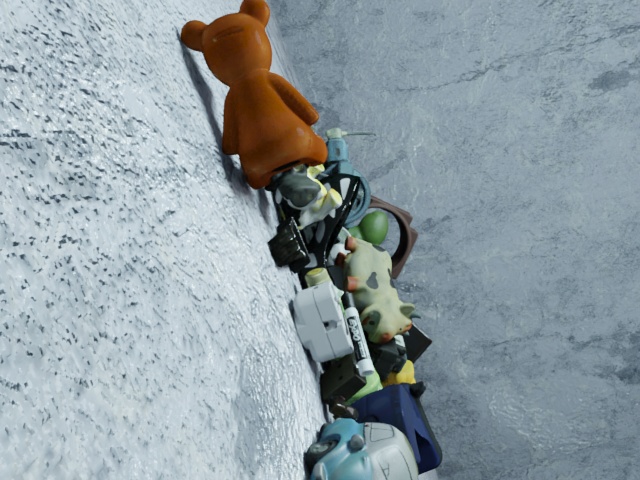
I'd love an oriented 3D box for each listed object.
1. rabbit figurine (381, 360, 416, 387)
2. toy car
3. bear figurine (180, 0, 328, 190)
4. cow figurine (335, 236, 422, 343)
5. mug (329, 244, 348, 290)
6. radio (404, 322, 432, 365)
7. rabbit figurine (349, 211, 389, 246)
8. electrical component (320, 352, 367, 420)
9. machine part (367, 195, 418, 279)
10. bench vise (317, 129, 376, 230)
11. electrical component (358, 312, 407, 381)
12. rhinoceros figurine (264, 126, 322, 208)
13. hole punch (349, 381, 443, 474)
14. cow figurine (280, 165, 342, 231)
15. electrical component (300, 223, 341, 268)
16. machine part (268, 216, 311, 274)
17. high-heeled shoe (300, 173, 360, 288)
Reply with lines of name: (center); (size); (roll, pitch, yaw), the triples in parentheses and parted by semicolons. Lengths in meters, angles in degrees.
rabbit figurine: (0.104, 0.310, 0.913); (0.173, 0.122, 0.162); (-58, 140, -64)
toy car: (0.051, 0.243, 0.563); (0.161, 0.103, 0.109); (-1, 73, -81)
bear figurine: (-0.078, -0.172, 0.647); (0.132, 0.120, 0.195); (27, 38, -86)
cow figurine: (0.093, 0.089, 0.900); (0.195, 0.127, 0.085); (-91, -163, -47)
mug: (0.039, 0.068, 1.008); (0.080, 0.110, 0.107); (62, 23, -72)
radio: (0.115, 0.152, 1.083); (0.230, 0.073, 0.131); (43, -3, 16)
rabbit figurine: (0.080, -0.001, 1.223); (0.121, 0.170, 0.159); (2, 69, -83)
electrical component: (0.032, 0.194, 0.725); (0.045, 0.078, 0.102); (43, 11, -20)
machine part: (0.127, -0.002, 1.344); (0.201, 0.201, 0.087); (24, 8, -8)
bench vise: (0.045, -0.128, 1.089); (0.240, 0.129, 0.223); (-157, -105, -89)
electrical component: (0.081, 0.174, 0.908); (0.115, 0.134, 0.058); (-81, -165, -70)
rhinoceros figurine: (-0.055, -0.118, 0.782); (0.190, 0.073, 0.112); (-124, -140, -49)
hole punch: (0.080, 0.254, 0.695); (0.092, 0.142, 0.116); (20, 41, -54)
cow figurine: (-0.041, -0.096, 0.878); (0.068, 0.098, 0.167); (23, 31, -48)
electrical component: (-0.002, -0.003, 0.963); (0.047, 0.075, 0.119); (44, 24, -75)
machine part: (-0.042, 0.007, 0.764); (0.139, 0.039, 0.084); (3, 73, -85)
high-heeled shoe: (0.032, 0.011, 0.884); (0.086, 0.145, 0.249); (58, 12, -72)
